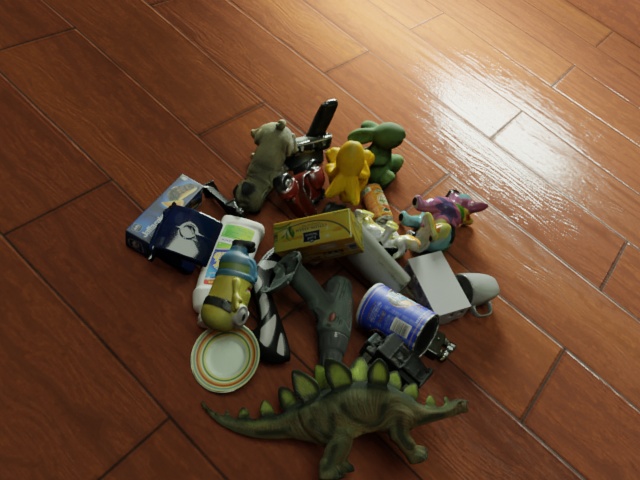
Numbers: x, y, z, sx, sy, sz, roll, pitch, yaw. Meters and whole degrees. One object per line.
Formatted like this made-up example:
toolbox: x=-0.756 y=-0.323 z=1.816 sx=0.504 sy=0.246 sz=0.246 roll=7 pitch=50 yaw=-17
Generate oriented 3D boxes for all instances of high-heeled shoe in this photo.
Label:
high-heeled shoe: x=-0.083 y=0.124 z=1.091 sx=0.145 sy=0.086 sz=0.249 roll=26 pitch=58 yaw=3

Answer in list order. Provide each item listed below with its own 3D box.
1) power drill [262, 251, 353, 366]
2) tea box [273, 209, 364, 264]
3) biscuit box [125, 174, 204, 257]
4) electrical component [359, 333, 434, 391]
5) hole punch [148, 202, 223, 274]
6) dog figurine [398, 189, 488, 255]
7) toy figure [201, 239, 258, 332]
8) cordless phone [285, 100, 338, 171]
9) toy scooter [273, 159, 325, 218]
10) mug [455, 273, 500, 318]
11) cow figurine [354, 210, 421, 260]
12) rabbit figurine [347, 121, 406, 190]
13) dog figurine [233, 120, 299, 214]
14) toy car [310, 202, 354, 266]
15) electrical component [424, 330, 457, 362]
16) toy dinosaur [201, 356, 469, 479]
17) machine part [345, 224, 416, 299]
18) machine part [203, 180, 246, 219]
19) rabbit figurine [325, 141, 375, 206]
power drill: x=-0.013 y=0.134 z=1.068 sx=0.207 sy=0.086 sz=0.232 roll=40 pitch=41 yaw=-18
tea box: x=-0.002 y=-0.003 z=1.120 sx=0.170 sy=0.098 sz=0.068 roll=-10 pitch=66 yaw=16
biscuit box: x=-0.332 y=-0.054 z=1.155 sx=0.063 sy=0.059 sz=0.203 roll=30 pitch=51 yaw=4
electrical component: x=0.139 y=0.247 z=1.051 sx=0.134 sy=0.114 sz=0.058 roll=43 pitch=51 yaw=13
hole punch: x=-0.269 y=-0.004 z=1.085 sx=0.115 sy=0.092 sz=0.142 roll=36 pitch=57 yaw=-32
dog figurine: x=0.324 y=-0.045 z=1.342 sx=0.219 sy=0.108 sz=0.192 roll=-2 pitch=54 yaw=-23
toy figure: x=-0.168 y=0.087 z=1.021 sx=0.089 sy=0.082 sz=0.180 roll=-2 pitch=64 yaw=20
cordless phone: x=-0.029 y=-0.270 z=1.341 sx=0.146 sy=0.184 sz=0.089 roll=-19 pitch=67 yaw=-29
toy scooter: x=-0.035 y=-0.111 z=1.282 sx=0.184 sy=0.075 sz=0.135 roll=-41 pitch=107 yaw=-53
mug: x=0.369 y=0.124 z=1.246 sx=0.107 sy=0.080 sz=0.110 roll=-5 pitch=57 yaw=-31
cow figurine: x=0.144 y=0.002 z=1.244 sx=0.167 sy=0.098 sz=0.068 roll=29 pitch=13 yaw=16
rabbit figurine: x=0.159 y=-0.245 z=1.393 sx=0.159 sy=0.170 sz=0.121 roll=38 pitch=51 yaw=10
dog figurine: x=-0.130 y=-0.170 z=1.246 sx=0.121 sy=0.172 sz=0.191 roll=13 pitch=43 yaw=5
toy car: x=0.013 y=-0.020 z=1.250 sx=0.074 sy=0.056 sz=0.202 roll=30 pitch=49 yaw=13
electrical component: x=0.240 y=0.220 z=1.150 sx=0.102 sy=0.045 sz=0.078 roll=35 pitch=53 yaw=9
toy dinosaur: x=0.030 y=0.311 z=0.946 sx=0.472 sy=0.105 sz=0.198 roll=-9 pitch=70 yaw=-4
machine part: x=0.118 y=0.049 z=1.192 sx=0.243 sy=0.079 sz=0.079 roll=46 pitch=52 yaw=-2
machine part: x=-0.213 y=-0.081 z=1.214 sx=0.039 sy=0.084 sz=0.139 roll=-43 pitch=65 yaw=-12
rabbit figurine: x=0.061 y=-0.166 z=1.276 sx=0.122 sy=0.173 sz=0.162 roll=17 pitch=73 yaw=1
